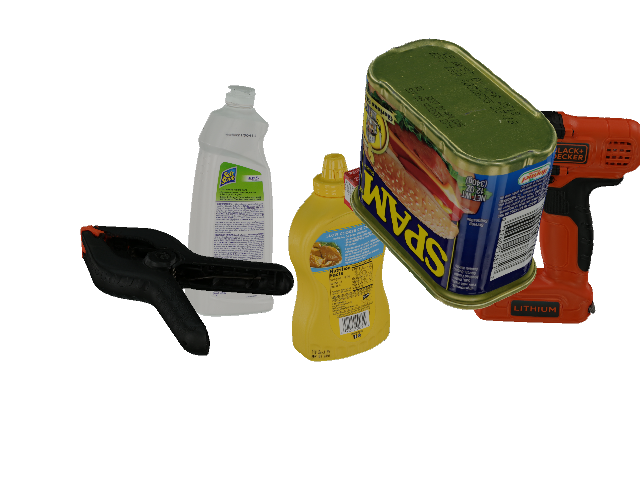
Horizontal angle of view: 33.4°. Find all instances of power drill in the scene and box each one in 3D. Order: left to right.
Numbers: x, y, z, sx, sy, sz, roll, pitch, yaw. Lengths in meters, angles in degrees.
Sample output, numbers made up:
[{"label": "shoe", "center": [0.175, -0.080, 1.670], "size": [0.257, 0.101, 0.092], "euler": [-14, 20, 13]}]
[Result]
[{"label": "power drill", "center": [0.174, -0.021, 0.918], "size": [0.184, 0.188, 0.057], "euler": [3, 27, 4]}]

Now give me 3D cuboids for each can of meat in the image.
[{"label": "can of meat", "center": [0.060, -0.033, 0.497], "size": [0.057, 0.084, 0.102], "euler": [-21, 48, -24]}]

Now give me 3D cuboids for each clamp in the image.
[{"label": "clamp", "center": [-0.109, 0.025, 0.820], "size": [0.172, 0.039, 0.120], "euler": [29, 32, 31]}]

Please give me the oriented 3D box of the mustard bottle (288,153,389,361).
[{"label": "mustard bottle", "center": [0.017, 0.013, 0.995], "size": [0.096, 0.192, 0.058], "euler": [-14, 24, -25]}]

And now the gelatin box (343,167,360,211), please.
[{"label": "gelatin box", "center": [0.071, -0.031, 0.723], "size": [0.089, 0.030, 0.073], "euler": [-20, 41, -21]}]

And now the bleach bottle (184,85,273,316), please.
[{"label": "bleach bottle", "center": [-0.092, -0.044, 1.181], "size": [0.102, 0.251, 0.068], "euler": [-3, 19, -31]}]
